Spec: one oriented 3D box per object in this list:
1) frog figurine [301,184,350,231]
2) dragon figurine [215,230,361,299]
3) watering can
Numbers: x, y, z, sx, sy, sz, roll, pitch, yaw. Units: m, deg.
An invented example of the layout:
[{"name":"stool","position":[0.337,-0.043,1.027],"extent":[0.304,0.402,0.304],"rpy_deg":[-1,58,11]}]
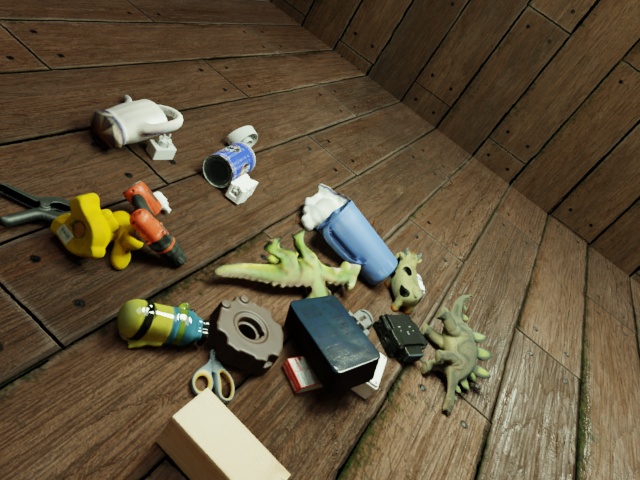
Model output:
[{"name":"frog figurine","position":[0.005,-0.082,1.631],"extent":[0.137,0.121,0.162],"rpy_deg":[37,67,-10]},{"name":"dragon figurine","position":[-0.051,0.114,1.313],"extent":[0.414,0.120,0.245],"rpy_deg":[-20,68,-42]},{"name":"watering can","position":[-0.540,-0.344,1.454],"extent":[0.350,0.102,0.227],"rpy_deg":[25,40,37]}]
